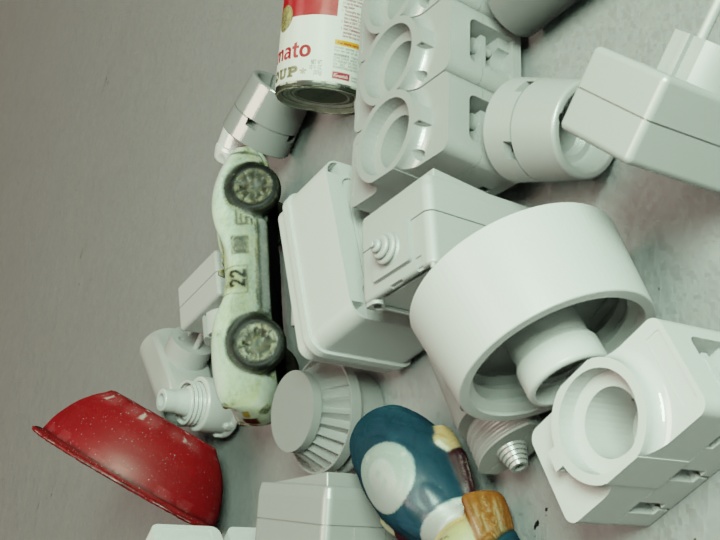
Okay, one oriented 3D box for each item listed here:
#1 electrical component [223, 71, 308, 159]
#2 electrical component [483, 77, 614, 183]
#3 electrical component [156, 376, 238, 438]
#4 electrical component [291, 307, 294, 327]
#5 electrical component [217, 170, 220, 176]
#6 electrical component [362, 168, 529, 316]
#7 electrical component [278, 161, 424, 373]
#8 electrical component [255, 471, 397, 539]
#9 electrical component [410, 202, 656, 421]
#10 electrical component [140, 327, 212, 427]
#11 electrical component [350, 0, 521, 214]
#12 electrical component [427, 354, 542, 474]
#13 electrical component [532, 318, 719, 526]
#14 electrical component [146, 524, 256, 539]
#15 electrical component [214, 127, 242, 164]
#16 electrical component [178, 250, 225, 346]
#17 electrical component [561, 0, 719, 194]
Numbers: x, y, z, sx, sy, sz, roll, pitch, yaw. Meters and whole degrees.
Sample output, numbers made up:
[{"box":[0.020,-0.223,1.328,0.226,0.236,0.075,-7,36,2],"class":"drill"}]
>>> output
[{"box":[-0.069,-0.119,0.816,0.047,0.055,0.055,-60,37,20],"class":"electrical component"},{"box":[0.099,-0.071,0.550,0.047,0.055,0.055,10,89,53],"class":"electrical component"},{"box":[-0.124,0.102,0.823,0.048,0.062,0.048,-22,62,52],"class":"electrical component"},{"box":[-0.029,0.010,0.729,0.044,0.044,0.065,-10,77,55],"class":"electrical component"},{"box":[-0.097,-0.044,0.846,0.040,0.040,0.078,0,81,56],"class":"electrical component"},{"box":[0.045,-0.011,0.573,0.062,0.096,0.061,-34,50,47],"class":"electrical component"},{"box":[0.000,0.000,0.654,0.057,0.078,0.113,-40,49,40],"class":"electrical component"},{"box":[-0.021,0.154,0.654,0.096,0.062,0.061,-13,70,54],"class":"electrical component"},{"box":[0.084,0.027,0.498,0.108,0.108,0.060,-52,47,34],"class":"electrical component"},{"box":[-0.144,0.073,0.879,0.079,0.043,0.077,-62,37,24],"class":"electrical component"},{"box":[0.041,-0.110,0.624,0.089,0.062,0.150,-29,50,49],"class":"electrical component"},{"box":[0.068,0.069,0.562,0.043,0.043,0.081,-53,41,33],"class":"electrical component"},{"box":[0.123,0.068,0.469,0.089,0.056,0.050,-53,41,34],"class":"electrical component"},{"box":[-0.066,0.239,0.655,0.060,0.105,0.186,-62,37,23],"class":"electrical component"},{"box":[-0.093,-0.112,0.868,0.035,0.035,0.061,37,109,54],"class":"electrical component"},{"box":[-0.102,0.036,0.825,0.066,0.047,0.076,-40,49,44],"class":"electrical component"},{"box":[0.143,-0.078,0.458,0.047,0.083,0.075,44,117,52],"class":"electrical component"}]
